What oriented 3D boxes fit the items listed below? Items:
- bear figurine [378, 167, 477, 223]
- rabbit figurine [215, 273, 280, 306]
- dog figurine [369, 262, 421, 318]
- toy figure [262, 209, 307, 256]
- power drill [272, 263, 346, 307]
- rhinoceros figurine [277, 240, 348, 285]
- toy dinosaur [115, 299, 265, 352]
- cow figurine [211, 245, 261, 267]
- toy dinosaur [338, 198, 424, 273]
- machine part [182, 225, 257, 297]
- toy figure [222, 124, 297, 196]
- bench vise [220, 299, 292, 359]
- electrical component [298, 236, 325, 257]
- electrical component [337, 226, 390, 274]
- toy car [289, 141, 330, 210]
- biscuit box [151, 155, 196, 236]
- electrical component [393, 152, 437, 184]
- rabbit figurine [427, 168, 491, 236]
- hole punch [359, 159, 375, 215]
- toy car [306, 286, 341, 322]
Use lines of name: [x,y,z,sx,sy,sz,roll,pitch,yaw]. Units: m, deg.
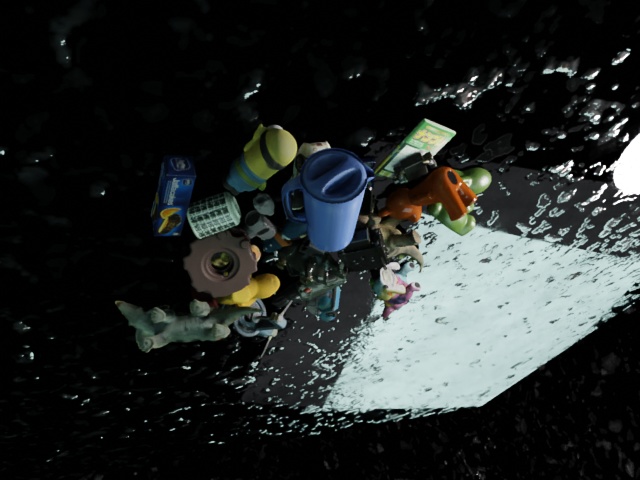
bear figurine: [0.245,-0.084,1.266,0.196,0.132,0.120,-35,-176,38]
rabbit figurine: [-0.195,0.134,1.452,0.173,0.122,0.162,-3,148,-34]
dog figurine: [0.218,0.169,1.715,0.191,0.108,0.219,-2,147,-24]
toy figure: [-0.078,-0.018,1.329,0.154,0.064,0.057,-35,154,23]
power drill: [-0.044,0.112,1.526,0.232,0.086,0.207,-18,144,-2]
rhinoceros figurine: [-0.022,0.058,1.395,0.190,0.112,0.073,25,161,-2]
toy dinosaur: [-0.338,0.219,1.415,0.405,0.131,0.192,-2,176,0]
cow figurine: [-0.232,0.048,1.340,0.167,0.098,0.068,-16,107,-7]
toy dinosaur: [0.165,-0.002,1.441,0.471,0.105,0.198,24,137,-34]
machine part: [-0.234,0.050,1.257,0.179,0.056,0.179,-4,112,-11]
toy figure: [-0.121,-0.153,1.083,0.180,0.089,0.082,-37,151,23]
bench vise: [-0.176,0.239,1.571,0.241,0.129,0.223,-9,134,45]
electrical component: [-0.003,-0.004,1.313,0.048,0.075,0.119,26,164,-15]
electrical component: [0.105,0.023,1.331,0.115,0.058,0.134,-15,144,13]
toy car: [-0.031,-0.137,1.184,0.073,0.056,0.201,-9,148,-26]
biscuit box: [-0.307,-0.089,1.117,0.063,0.059,0.202,0,143,-25]
electrical component: [0.217,-0.163,1.243,0.102,0.045,0.078,-22,148,3]
rabbit figurine: [0.351,-0.122,1.366,0.159,0.121,0.170,27,109,-39]
hole punch: [0.071,-0.129,1.233,0.116,0.092,0.142,12,151,10]
toy car: [0.008,0.190,1.662,0.103,0.109,0.161,10,156,-1]
